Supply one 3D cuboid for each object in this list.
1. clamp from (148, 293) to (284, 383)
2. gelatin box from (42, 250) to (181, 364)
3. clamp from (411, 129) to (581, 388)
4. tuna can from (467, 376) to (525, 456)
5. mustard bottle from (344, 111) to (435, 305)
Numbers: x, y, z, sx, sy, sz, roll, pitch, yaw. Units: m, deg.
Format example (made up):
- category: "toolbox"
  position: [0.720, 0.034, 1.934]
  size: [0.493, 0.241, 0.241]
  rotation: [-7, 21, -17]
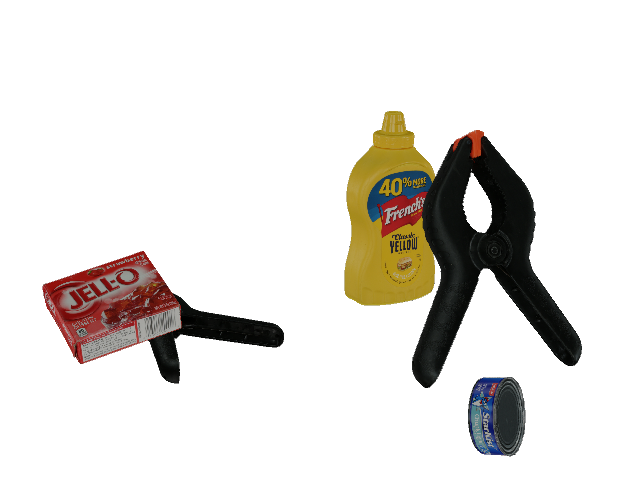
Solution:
- category: "clamp"
  position: [-0.166, 0.089, 1.119]
  size: [0.210, 0.036, 0.164]
  rotation: [18, 20, 28]
- category: "gelatin box"
  position: [-0.165, 0.051, 0.844]
  size: [0.089, 0.030, 0.073]
  rotation: [-19, 45, -24]
- category: "clamp"
  position: [0.101, 0.016, 0.713]
  size: [0.120, 0.171, 0.039]
  rotation: [-15, -4, -23]
- category: "tuna can"
  position: [0.193, 0.192, 1.169]
  size: [0.034, 0.086, 0.086]
  rotation: [-4, -2, 32]
- category: "mustard bottle"
  position: [0.072, -0.034, 1.076]
  size: [0.096, 0.192, 0.058]
  rotation: [-8, 18, -27]
